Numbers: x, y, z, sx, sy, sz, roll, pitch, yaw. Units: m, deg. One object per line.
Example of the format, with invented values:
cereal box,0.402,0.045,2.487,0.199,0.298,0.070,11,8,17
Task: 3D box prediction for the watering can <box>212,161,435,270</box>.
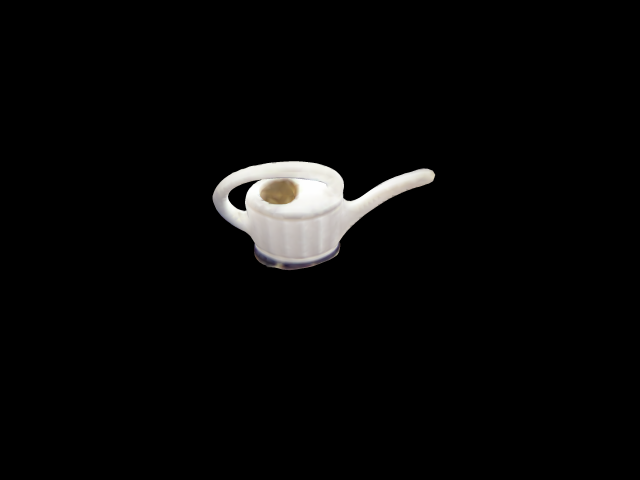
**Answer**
watering can,0.003,-0.043,0.850,0.348,0.106,0.219,0,-38,0
